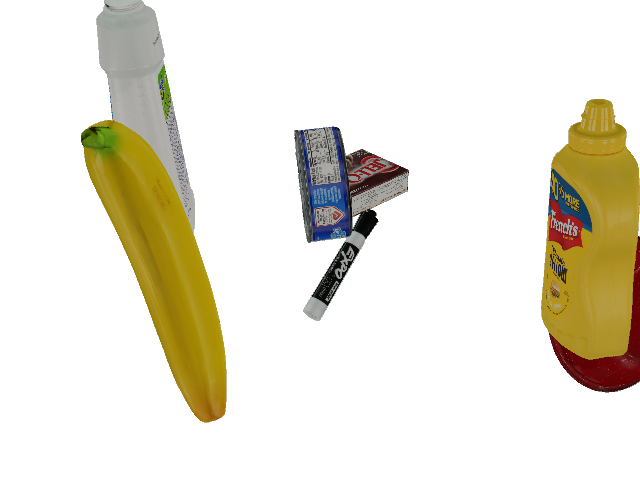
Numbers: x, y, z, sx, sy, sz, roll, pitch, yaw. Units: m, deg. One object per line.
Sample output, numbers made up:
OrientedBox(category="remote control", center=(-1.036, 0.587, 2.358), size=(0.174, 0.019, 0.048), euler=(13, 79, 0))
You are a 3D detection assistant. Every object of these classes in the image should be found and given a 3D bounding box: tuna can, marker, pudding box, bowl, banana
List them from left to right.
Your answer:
OrientedBox(category="banana", center=(-0.089, 0.010, 0.573), size=(0.037, 0.198, 0.069), euler=(-10, 36, 13))
OrientedBox(category="tuna can", center=(0.002, -0.042, 0.803), size=(0.033, 0.086, 0.086), euler=(-7, 0, -3))
OrientedBox(category="marker", center=(0.021, 0.021, 1.017), size=(0.020, 0.121, 0.020), euler=(28, -18, 10))
OrientedBox(category="pudding box", center=(0.049, -0.078, 1.429), size=(0.113, 0.039, 0.090), euler=(-28, 39, -34))
OrientedBox(category="bowl", center=(0.297, 0.069, 1.025), size=(0.161, 0.162, 0.055), euler=(0, 0, -27))

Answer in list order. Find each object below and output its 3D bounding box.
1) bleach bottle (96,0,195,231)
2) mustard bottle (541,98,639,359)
OrientedBox(category="bleach bottle", center=(-0.159, -0.116, 0.952), size=(0.068, 0.251, 0.102), euler=(-6, 37, -4))
OrientedBox(category="mustard bottle", center=(0.204, -0.013, 0.805), size=(0.058, 0.192, 0.096), euler=(-6, 26, -7))
